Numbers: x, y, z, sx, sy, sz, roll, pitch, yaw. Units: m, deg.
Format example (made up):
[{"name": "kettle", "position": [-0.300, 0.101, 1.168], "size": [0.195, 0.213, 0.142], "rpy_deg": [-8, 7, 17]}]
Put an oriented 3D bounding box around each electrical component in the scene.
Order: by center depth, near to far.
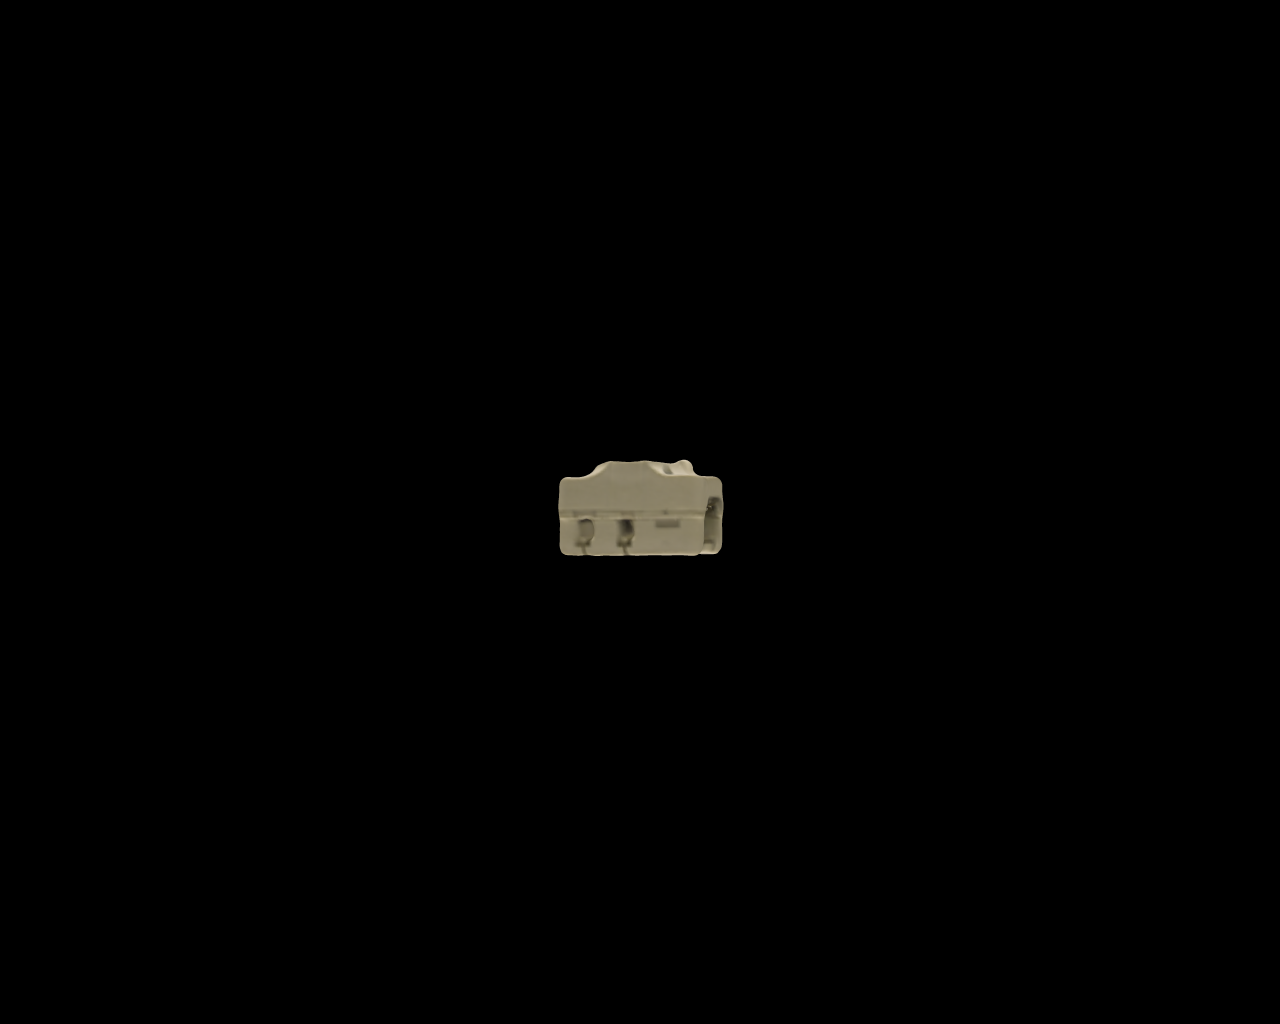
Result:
[{"name": "electrical component", "position": [0.001, -0.003, 0.650], "size": [0.089, 0.055, 0.050], "rpy_deg": [0, 0, 21]}]
